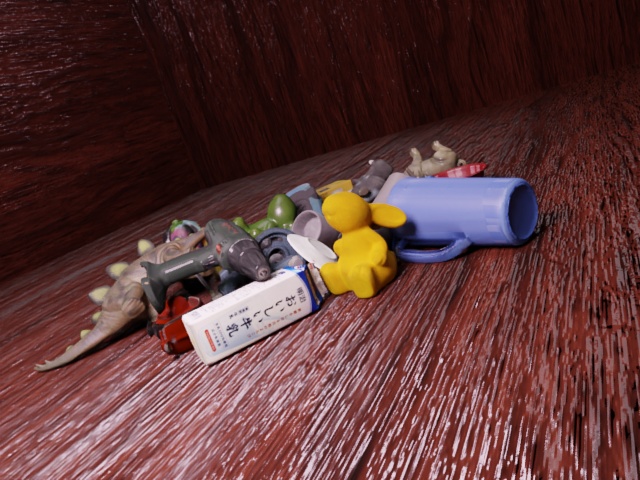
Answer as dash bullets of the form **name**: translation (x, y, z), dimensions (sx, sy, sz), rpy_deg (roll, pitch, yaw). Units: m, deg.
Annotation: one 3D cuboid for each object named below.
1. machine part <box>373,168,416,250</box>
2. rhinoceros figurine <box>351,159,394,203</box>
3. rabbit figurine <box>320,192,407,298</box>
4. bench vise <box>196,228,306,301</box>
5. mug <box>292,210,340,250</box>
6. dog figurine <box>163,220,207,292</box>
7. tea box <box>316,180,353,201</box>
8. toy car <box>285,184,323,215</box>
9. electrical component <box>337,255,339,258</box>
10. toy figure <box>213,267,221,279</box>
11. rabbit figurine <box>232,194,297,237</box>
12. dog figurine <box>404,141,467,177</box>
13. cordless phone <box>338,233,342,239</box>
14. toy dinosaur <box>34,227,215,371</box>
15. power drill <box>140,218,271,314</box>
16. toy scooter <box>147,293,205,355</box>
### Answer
- **machine part**: translation (0.134, -0.050, 1.057), dimensions (0.079, 0.079, 0.243), rpy_deg (-5, 42, 46)
- **rhinoceros figurine**: translation (0.106, -0.106, 1.287), dimensions (0.190, 0.073, 0.112), rpy_deg (-51, 19, 12)
- **rabbit figurine**: translation (0.071, -0.007, 0.909), dimensions (0.162, 0.173, 0.122), rpy_deg (-30, 13, -23)
- **bench vise**: translation (-0.108, 0.055, 1.035), dimensions (0.224, 0.128, 0.241), rpy_deg (-29, 12, -24)
- **mug**: translation (-0.002, -0.004, 1.182), dimensions (0.081, 0.109, 0.107), rpy_deg (33, 13, 39)
- **dog figurine**: translation (-0.326, 0.033, 1.307), dimensions (0.108, 0.191, 0.219), rpy_deg (-16, -2, -10)
- **tea box**: translation (0.016, -0.090, 1.457), dimensions (0.169, 0.098, 0.068), rpy_deg (-25, 15, -29)
- **toy car**: translation (-0.025, -0.052, 1.332), dimensions (0.109, 0.162, 0.102), rpy_deg (-32, -29, 13)
- **electrical component**: translation (0.070, 0.026, 1.092), dimensions (0.094, 0.021, 0.063), rpy_deg (-25, 14, -19)
- **toy figure**: translation (-0.216, 0.034, 1.333), dimensions (0.089, 0.082, 0.180), rpy_deg (-15, 12, 15)
- **rabbit figurine**: translation (-0.112, -0.025, 1.228), dimensions (0.170, 0.159, 0.121), rpy_deg (-49, -12, -7)
- **dog figurine**: translation (0.278, -0.158, 1.408), dimensions (0.172, 0.121, 0.190), rpy_deg (-12, 29, 39)
- **cordless phone**: translation (0.141, -0.034, 1.152), dimensions (0.184, 0.088, 0.146), rpy_deg (4, 25, 34)
- **toy dinosaur**: translation (-0.379, 0.112, 1.107), dimensions (0.471, 0.104, 0.199), rpy_deg (-45, 39, -21)
- **power drill**: translation (-0.205, 0.045, 0.938), dimensions (0.207, 0.085, 0.232), rpy_deg (-31, 32, -6)
- **toy scooter**: translation (-0.244, 0.150, 0.942), dimensions (0.184, 0.075, 0.135), rpy_deg (0, 24, 42)
